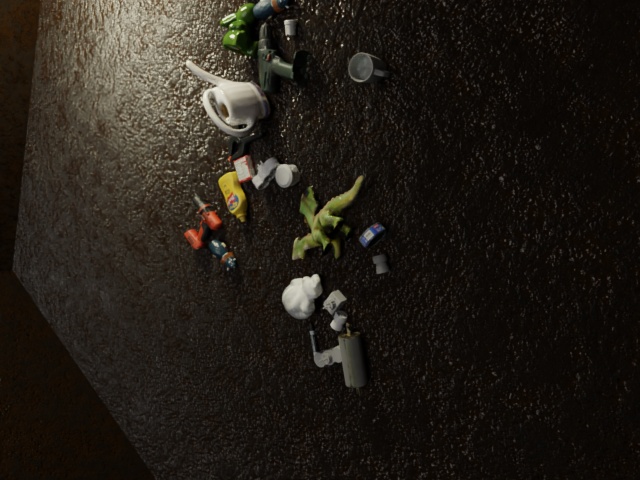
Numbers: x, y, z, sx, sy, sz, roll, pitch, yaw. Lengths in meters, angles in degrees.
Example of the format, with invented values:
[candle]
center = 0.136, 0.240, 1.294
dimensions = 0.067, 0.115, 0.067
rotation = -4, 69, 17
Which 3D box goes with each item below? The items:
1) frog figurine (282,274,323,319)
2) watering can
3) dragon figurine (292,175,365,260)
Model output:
[frog figurine]
center = -0.055, 0.192, 1.773
dimensions = 0.156, 0.123, 0.140
rotation = -49, 48, 47
[watering can]
center = -0.311, -0.508, 1.799
dimensions = 0.351, 0.226, 0.102
rotation = 60, 146, 15
[dragon figurine]
center = 0.005, -0.085, 1.688
dimensions = 0.246, 0.122, 0.403
rotation = 43, 122, 35
